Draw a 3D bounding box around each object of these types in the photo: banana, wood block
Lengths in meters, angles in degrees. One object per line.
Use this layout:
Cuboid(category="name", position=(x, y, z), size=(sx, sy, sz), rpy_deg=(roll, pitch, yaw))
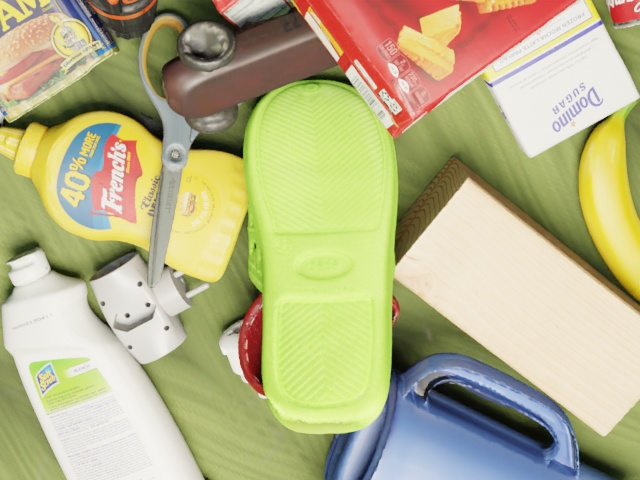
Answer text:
Cuboid(category="banana", position=(0.243, -0.009, 0.817), size=(0.069, 0.037, 0.198), rpy_deg=(-21, 104, 6))
Cuboid(category="wood block", position=(0.156, 0.041, 0.804), size=(0.206, 0.090, 0.091), rpy_deg=(37, 102, -9))

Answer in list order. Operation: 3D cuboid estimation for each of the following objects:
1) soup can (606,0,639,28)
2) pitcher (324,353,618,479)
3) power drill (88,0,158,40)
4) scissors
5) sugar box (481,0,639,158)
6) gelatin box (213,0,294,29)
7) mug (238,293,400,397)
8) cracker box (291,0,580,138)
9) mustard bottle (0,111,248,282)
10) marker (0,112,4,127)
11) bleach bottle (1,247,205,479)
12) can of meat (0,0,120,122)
Cuboid(category="soup can", position=(0.223, -0.209, 0.747), size=(0.068, 0.068, 0.102), rpy_deg=(-22, 104, 5))
Cuboid(category="pitcher", position=(0.134, 0.194, 0.827), size=(0.242, 0.149, 0.145), rpy_deg=(24, 69, -10))
Cuboid(category="power drill", position=(-0.075, -0.211, 0.699), size=(0.187, 0.184, 0.057), rpy_deg=(-37, 89, -9))
Cuboid(category="scissors", position=(-0.086, -0.068, 0.770), size=(0.096, 0.016, 0.202), rpy_deg=(-5, 79, -12))
Cuboid(category="sugar box", position=(0.149, -0.159, 0.773), size=(0.093, 0.048, 0.176), rpy_deg=(-28, 106, 8))
Cuboid(category="gelatin box", position=(-0.035, -0.179, 0.744), size=(0.073, 0.089, 0.030), rpy_deg=(-36, 77, 9))
Cuboid(category="mug", position=(0.008, 0.075, 0.790), size=(0.117, 0.093, 0.081), rpy_deg=(-39, 145, 13))
Cuboid(category="cracker box", position=(0.086, -0.194, 0.670), size=(0.213, 0.072, 0.164), rpy_deg=(-37, 92, -7))
Cuboid(category="mustard bottle", position=(-0.148, -0.043, 0.794), size=(0.191, 0.058, 0.096), rpy_deg=(20, 87, -4))
Cuboid(category="marker", position=(-0.260, -0.049, 0.815), size=(0.020, 0.020, 0.121), rpy_deg=(16, 104, -5))
Cuboid(category="bleach bottle", position=(-0.173, 0.122, 0.841), size=(0.102, 0.068, 0.251), rpy_deg=(-21, 102, 5))
Cuboid(category="can of meat", position=(-0.208, -0.146, 0.770), size=(0.102, 0.057, 0.084), rpy_deg=(-30, 106, 8))
